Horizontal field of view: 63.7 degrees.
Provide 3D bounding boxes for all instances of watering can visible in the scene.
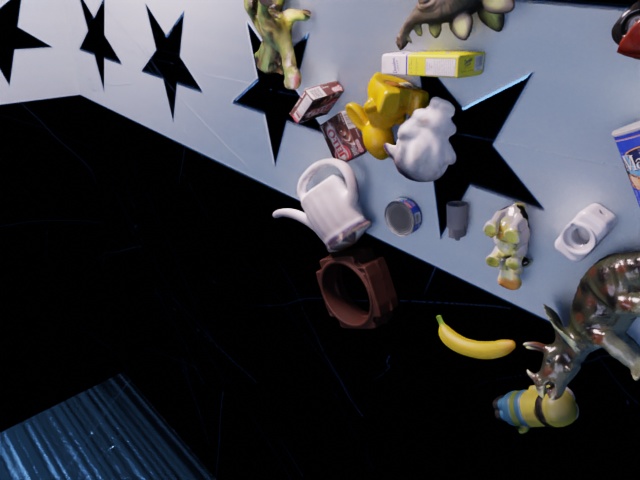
[{"bbox_3d":[0.004,-0.067,1.336,0.342,0.105,0.226,-39,78,50],"label":"watering can"}]

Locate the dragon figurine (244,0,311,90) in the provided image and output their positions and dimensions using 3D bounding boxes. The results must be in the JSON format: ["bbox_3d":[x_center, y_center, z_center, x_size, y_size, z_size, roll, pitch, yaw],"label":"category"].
[{"bbox_3d":[-0.145,-0.536,1.315,0.417,0.123,0.237,57,148,27],"label":"dragon figurine"}]

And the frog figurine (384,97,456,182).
[{"bbox_3d":[0.221,-0.197,1.031,0.136,0.126,0.156,33,129,-14],"label":"frog figurine"}]
